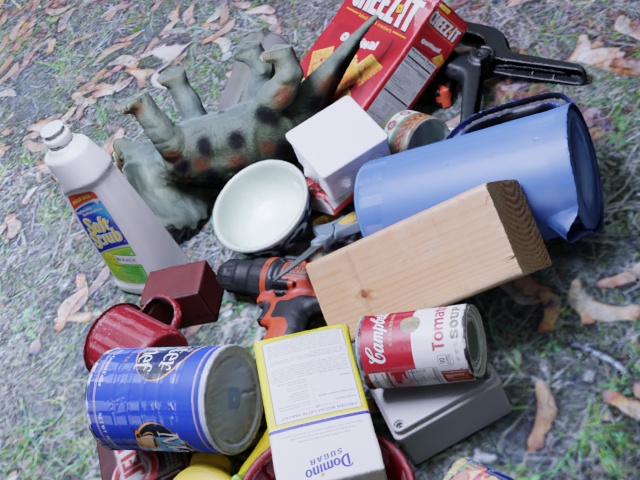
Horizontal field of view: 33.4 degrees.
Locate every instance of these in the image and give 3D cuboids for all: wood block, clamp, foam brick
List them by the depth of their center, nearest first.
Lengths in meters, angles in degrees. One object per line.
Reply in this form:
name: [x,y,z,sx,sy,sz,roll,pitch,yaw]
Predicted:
wood block: [0.102,0.023,1.027,0.206,0.090,0.091,-24,83,30]
foam brick: [-0.159,0.065,1.234,0.078,0.053,0.051,-12,44,19]
clamp: [0.192,-0.205,1.286,0.164,0.036,0.210,-31,47,-14]
clamp: [0.118,-0.222,1.368,0.120,0.039,0.171,-22,40,7]

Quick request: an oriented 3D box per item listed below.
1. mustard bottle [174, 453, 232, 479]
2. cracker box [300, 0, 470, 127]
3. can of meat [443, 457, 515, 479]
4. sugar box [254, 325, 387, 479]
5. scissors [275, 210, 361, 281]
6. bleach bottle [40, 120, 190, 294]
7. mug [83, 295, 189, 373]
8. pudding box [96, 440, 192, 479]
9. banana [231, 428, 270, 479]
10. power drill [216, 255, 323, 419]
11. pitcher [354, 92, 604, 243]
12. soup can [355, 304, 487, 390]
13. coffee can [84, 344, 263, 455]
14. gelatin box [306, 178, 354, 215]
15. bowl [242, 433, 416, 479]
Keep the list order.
mustard bottle: [-0.114,0.271,0.991,0.096,0.058,0.191,-19,41,26]
cracker box: [0.059,-0.219,1.327,0.214,0.072,0.164,-55,41,6]
can of meat: [0.133,0.238,0.879,0.084,0.057,0.102,18,60,44]
sugar box: [-0.002,0.157,0.957,0.093,0.048,0.176,-12,43,-1]
scissors: [-0.008,0.001,1.179,0.201,0.016,0.096,-30,19,-38]
bleach bottle: [-0.250,-0.038,1.240,0.103,0.250,0.068,6,52,35]
mug: [-0.192,0.114,1.172,0.082,0.093,0.117,20,72,37]
pudding box: [-0.182,0.217,1.102,0.090,0.039,0.113,-28,40,4]
banana: [-0.027,0.175,1.034,0.037,0.070,0.197,29,55,6]
power drill: [-0.065,0.095,1.142,0.185,0.057,0.187,3,51,33]
pitcher: [0.164,-0.060,1.113,0.243,0.145,0.149,-11,8,26]
soup can: [0.091,0.095,0.951,0.102,0.068,0.068,-9,45,23]
coffee can: [-0.140,0.154,1.030,0.141,0.102,0.102,-4,47,29]
gelatin box: [0.017,-0.067,1.259,0.073,0.030,0.089,-42,23,-14]
bowl: [0.008,0.241,0.936,0.162,0.055,0.162,-8,41,7]
